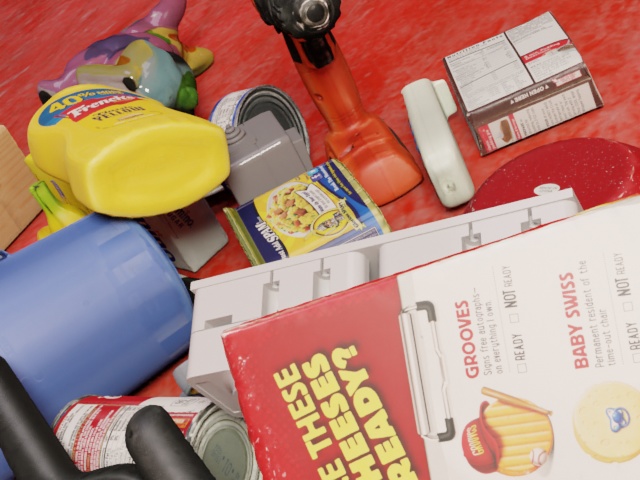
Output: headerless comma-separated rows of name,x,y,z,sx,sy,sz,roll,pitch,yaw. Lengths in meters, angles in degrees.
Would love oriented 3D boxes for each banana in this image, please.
banana,-0.190,0.001,0.816,0.037,0.069,0.198,-30,-2,-18

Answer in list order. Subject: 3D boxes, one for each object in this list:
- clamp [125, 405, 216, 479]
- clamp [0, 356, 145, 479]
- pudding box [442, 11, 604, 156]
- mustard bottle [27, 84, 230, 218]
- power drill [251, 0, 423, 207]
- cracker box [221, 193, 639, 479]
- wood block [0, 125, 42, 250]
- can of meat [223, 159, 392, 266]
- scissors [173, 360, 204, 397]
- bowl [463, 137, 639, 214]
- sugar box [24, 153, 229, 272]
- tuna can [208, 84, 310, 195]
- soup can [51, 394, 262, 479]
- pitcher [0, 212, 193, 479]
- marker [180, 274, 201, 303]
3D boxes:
clamp,-0.030,0.139,0.442,0.039,0.120,0.171,-60,20,25
clamp,-0.121,0.139,0.518,0.210,0.036,0.164,-1,82,32
pudding box,0.141,-0.114,0.764,0.090,0.039,0.113,-23,27,11
mustard bottle,-0.142,-0.068,0.715,0.096,0.058,0.192,-19,25,-25
power drill,0.007,-0.115,0.727,0.057,0.187,0.184,-26,27,1
cracker box,0.093,0.076,0.375,0.214,0.164,0.072,-20,-9,15
wood block,-0.349,-0.004,0.957,0.090,0.091,0.205,-5,36,35
can of meat,-0.004,0.001,0.678,0.084,0.057,0.102,-28,38,-4
scissors,-0.005,0.053,0.632,0.201,0.016,0.096,-20,-20,-37
bowl,0.134,-0.008,0.583,0.162,0.055,0.162,-22,29,13
sugar box,-0.154,-0.032,0.831,0.048,0.093,0.177,-43,32,-24
tuna can,-0.047,-0.073,0.811,0.034,0.086,0.086,-6,36,38
soup can,-0.086,0.116,0.561,0.102,0.068,0.068,-5,36,35
pitcher,-0.204,0.072,0.643,0.242,0.149,0.145,-33,51,-24
marker,-0.117,0.030,0.774,0.121,0.020,0.020,10,46,49
